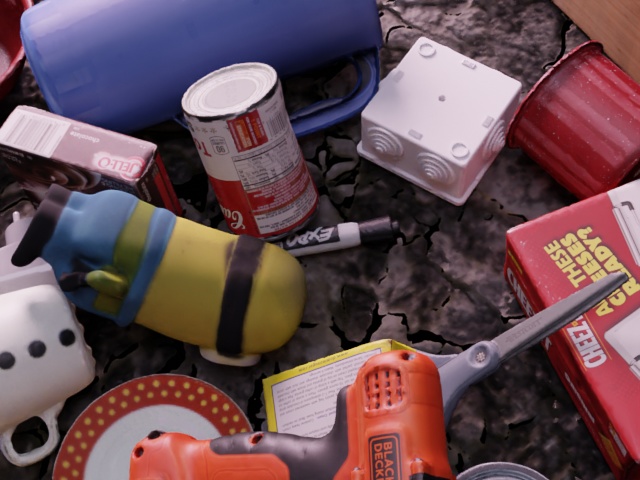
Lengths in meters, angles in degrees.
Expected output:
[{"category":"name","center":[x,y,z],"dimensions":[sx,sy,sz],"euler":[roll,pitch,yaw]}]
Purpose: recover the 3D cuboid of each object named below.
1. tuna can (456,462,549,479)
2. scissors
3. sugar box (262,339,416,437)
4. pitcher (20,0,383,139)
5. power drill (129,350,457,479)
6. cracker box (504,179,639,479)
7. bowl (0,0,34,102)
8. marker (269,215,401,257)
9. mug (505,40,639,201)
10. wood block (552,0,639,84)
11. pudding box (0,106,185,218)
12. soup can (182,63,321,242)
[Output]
[{"category":"tuna can","center":[0.105,0.173,0.618],"dimensions":[0.086,0.034,0.086],"euler":[-3,61,5]},{"category":"scissors","center":[0.083,0.064,0.649],"dimensions":[0.202,0.016,0.096],"euler":[-46,51,8]},{"category":"sugar box","center":[0.024,0.153,0.612],"dimensions":[0.093,0.048,0.176],"euler":[-22,63,27]},{"category":"pitcher","center":[-0.081,-0.148,0.773],"dimensions":[0.243,0.145,0.149],"euler":[-23,49,-2]},{"category":"power drill","center":[-0.014,0.161,0.568],"dimensions":[0.188,0.057,0.184],"euler":[-13,61,24]},{"category":"cracker box","center":[0.245,0.034,0.657],"dimensions":[0.213,0.072,0.164],"euler":[-22,60,-4]},{"category":"bowl","center":[-0.291,-0.142,0.826],"dimensions":[0.162,0.055,0.162],"euler":[-3,61,5]},{"category":"marker","center":[-0.005,0.001,0.734],"dimensions":[0.121,0.020,0.020],"euler":[-9,61,2]},{"category":"mug","center":[0.192,-0.075,0.721],"dimensions":[0.081,0.093,0.117],"euler":[46,38,20]},{"category":"wood block","center":[0.245,-0.181,0.764],"dimensions":[0.090,0.090,0.206],"euler":[-30,62,-11]},{"category":"pudding box","center":[-0.157,-0.042,0.736],"dimensions":[0.114,0.090,0.039],"euler":[19,63,17]},{"category":"soup can","center":[-0.045,-0.058,0.714],"dimensions":[0.068,0.102,0.068],"euler":[-12,36,9]}]
